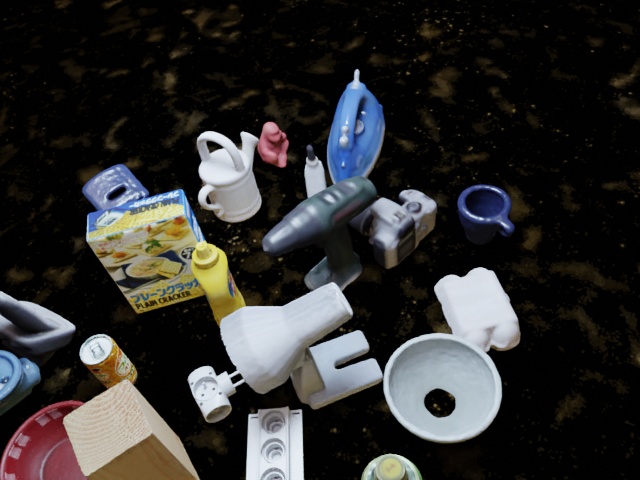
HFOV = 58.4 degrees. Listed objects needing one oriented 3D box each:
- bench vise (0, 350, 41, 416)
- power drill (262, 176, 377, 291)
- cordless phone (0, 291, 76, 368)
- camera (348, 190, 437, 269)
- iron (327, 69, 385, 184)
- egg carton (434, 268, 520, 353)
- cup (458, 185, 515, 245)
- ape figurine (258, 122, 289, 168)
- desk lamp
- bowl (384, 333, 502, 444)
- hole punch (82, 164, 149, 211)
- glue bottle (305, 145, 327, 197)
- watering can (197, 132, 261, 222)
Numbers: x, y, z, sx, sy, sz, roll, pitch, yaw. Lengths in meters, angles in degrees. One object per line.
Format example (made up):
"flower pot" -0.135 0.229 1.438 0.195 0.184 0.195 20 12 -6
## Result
"bench vise" -0.538 0.234 0.849 0.121 0.220 0.207 8 53 15
"power drill" 0.009 0.003 0.961 0.075 0.209 0.230 33 62 30
"cordless phone" -0.515 0.119 0.962 0.147 0.185 0.094 18 56 22
"camera" 0.123 -0.044 1.053 0.136 0.101 0.143 35 63 31
"iron" 0.066 -0.226 1.184 0.118 0.142 0.258 3 52 12
"egg carton" 0.253 0.116 0.922 0.107 0.069 0.150 -14 50 -3
"cup" 0.298 -0.029 1.017 0.092 0.095 0.117 -29 52 -14
"ape figurine" -0.101 -0.211 1.230 0.076 0.092 0.078 30 61 29
"desk lamp" -0.023 0.155 0.838 0.203 0.214 0.117 -21 51 -8
"bowl" 0.177 0.226 0.839 0.167 0.075 0.167 -4 50 5
"hole punch" -0.412 -0.089 1.178 0.100 0.091 0.109 35 63 31
"glue bottle" -0.008 -0.113 1.082 0.037 0.173 0.078 -6 50 4
"watering can" -0.180 -0.139 1.117 0.100 0.194 0.173 2 51 11
